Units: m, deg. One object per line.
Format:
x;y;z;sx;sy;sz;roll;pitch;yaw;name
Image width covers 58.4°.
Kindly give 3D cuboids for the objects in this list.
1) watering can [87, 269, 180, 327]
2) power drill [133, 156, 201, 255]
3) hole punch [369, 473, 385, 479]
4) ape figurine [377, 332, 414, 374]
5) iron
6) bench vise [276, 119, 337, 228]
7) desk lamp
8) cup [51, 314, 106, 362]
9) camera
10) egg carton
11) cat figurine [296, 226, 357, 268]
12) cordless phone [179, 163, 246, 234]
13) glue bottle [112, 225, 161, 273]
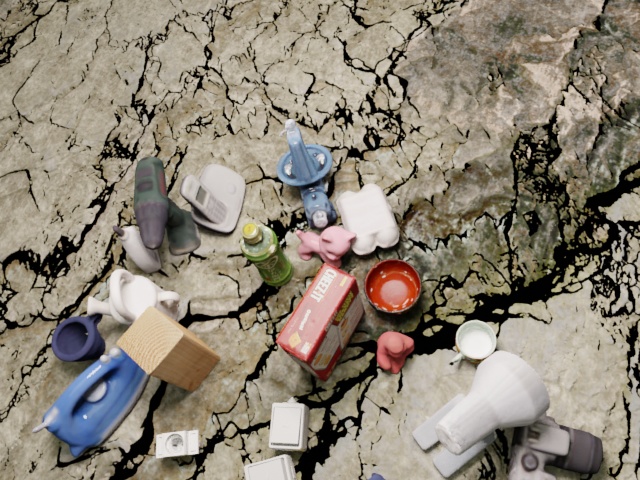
-0.371;0.125;1.133;0.173;0.194;0.100;-30;65;-3;watering can
-0.322;-0.050;1.191;0.075;0.209;0.229;-18;65;2;power drill
0.089;0.462;0.969;0.101;0.091;0.108;-32;66;-5;hole punch
0.139;0.202;1.070;0.078;0.092;0.076;-21;65;1;ape figurine
-0.429;0.282;1.105;0.118;0.142;0.258;33;76;21;iron
-0.016;-0.138;1.170;0.121;0.220;0.207;-33;66;-5;bench vise
0.260;0.293;0.944;0.203;0.214;0.117;-37;66;-7;desk lamp
-0.475;0.200;1.174;0.091;0.095;0.118;32;76;20;cup
0.393;0.359;0.955;0.136;0.101;0.143;11;69;14;camera
0.101;-0.044;1.193;0.107;0.069;0.150;-20;65;1;egg carton
0.011;0.004;1.162;0.127;0.118;0.067;14;70;15;cat figurine
-0.232;-0.109;1.214;0.094;0.185;0.147;5;68;12;cordless phone
-0.388;0.007;1.198;0.037;0.173;0.078;-20;65;1;glue bottle
